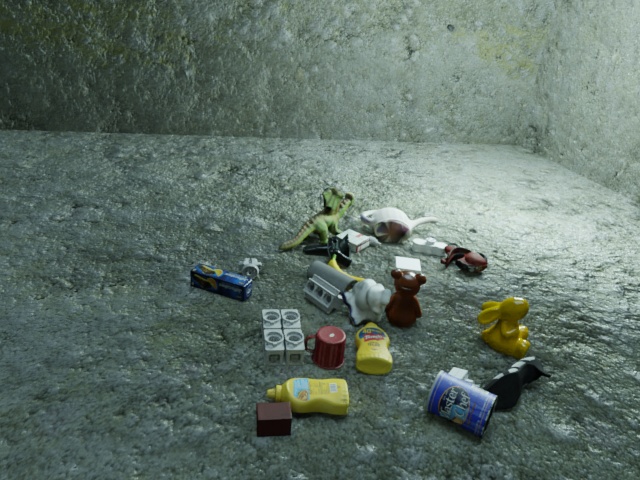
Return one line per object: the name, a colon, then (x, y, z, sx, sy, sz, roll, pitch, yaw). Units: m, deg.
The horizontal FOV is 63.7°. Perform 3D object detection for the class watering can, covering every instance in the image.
watering can: (0.343, -0.070, 2.190, 0.348, 0.102, 0.229, 5, 26, -1)

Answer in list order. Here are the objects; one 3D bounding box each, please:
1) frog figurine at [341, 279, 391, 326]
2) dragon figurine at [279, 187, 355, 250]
frog figurine: (0.160, 0.178, 1.558, 0.121, 0.157, 0.140, 24, 46, -39)
dragon figurine: (0.006, -0.103, 2.039, 0.123, 0.238, 0.414, 28, 30, 31)
